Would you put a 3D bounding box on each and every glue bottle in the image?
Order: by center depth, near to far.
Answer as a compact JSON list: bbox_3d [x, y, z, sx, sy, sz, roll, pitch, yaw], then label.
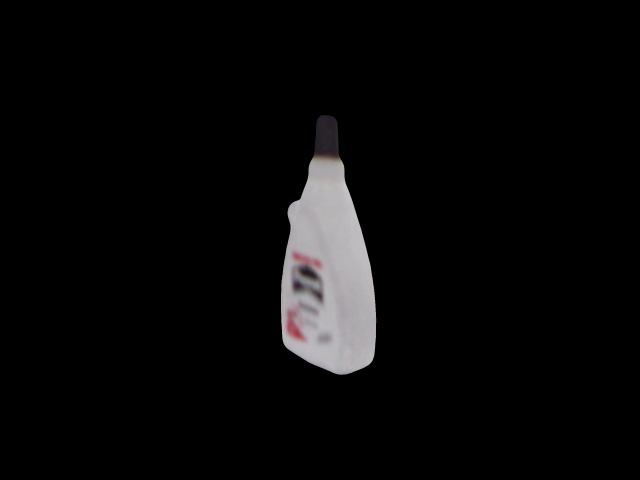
[{"bbox_3d":[0.004,0.001,0.400,0.037,0.173,0.077,-11,17,-41],"label":"glue bottle"}]
